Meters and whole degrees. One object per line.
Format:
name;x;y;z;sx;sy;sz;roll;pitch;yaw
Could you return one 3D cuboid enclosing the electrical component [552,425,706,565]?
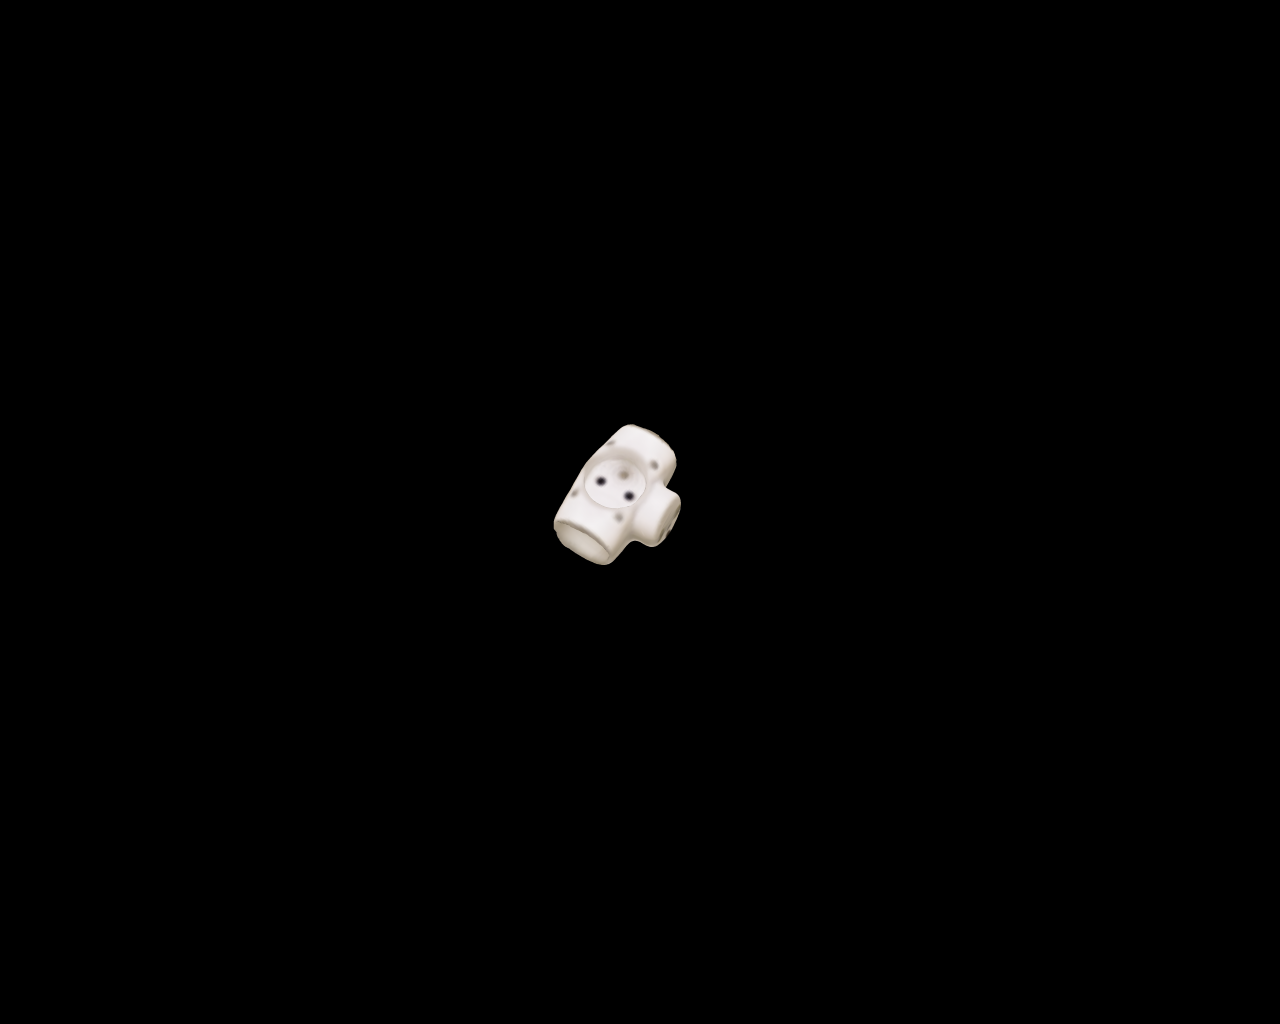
electrical component;0.001;-0.003;0.650;0.079;0.077;0.044;29;-24;14
